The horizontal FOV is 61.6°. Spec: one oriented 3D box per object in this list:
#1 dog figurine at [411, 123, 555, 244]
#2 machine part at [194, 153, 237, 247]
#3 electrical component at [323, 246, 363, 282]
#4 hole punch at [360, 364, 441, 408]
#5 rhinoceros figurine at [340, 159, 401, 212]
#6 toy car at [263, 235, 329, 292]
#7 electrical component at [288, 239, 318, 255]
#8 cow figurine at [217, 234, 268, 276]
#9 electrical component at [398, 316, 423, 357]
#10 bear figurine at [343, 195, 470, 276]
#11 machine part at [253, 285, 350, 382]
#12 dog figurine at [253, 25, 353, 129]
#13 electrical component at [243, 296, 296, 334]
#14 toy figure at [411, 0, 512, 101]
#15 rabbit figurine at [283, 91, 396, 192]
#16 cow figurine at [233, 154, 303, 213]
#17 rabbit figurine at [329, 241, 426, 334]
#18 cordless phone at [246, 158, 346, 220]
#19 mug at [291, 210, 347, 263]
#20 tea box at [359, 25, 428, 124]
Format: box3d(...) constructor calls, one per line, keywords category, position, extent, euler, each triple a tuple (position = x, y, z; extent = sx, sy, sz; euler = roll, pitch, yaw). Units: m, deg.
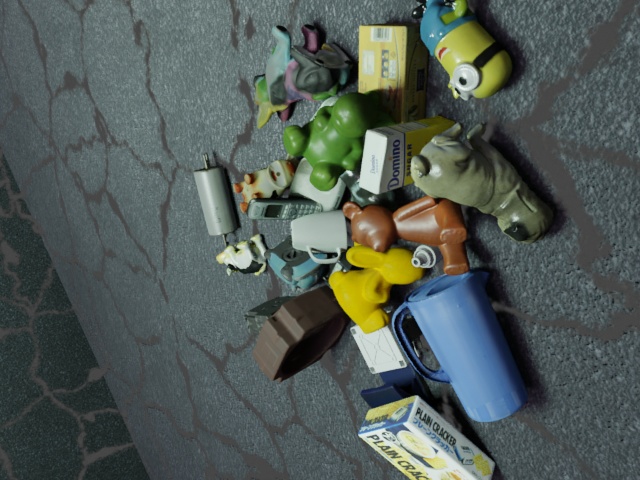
box3d(category="dog figurine", position=(0.238, -0.067, 0.787), extent=(0.191, 0.172, 0.121), euler=(54, 149, 24))
box3d(category="machine part", position=(-0.264, -0.100, 1.361), extent=(0.079, 0.079, 0.243), euler=(3, 109, 46))
box3d(category="electrical component", position=(0.058, 0.057, 1.117), extent=(0.075, 0.048, 0.119), euler=(41, 131, 25))
box3d(category="hole punch", position=(0.160, 0.324, 1.106), extent=(0.142, 0.092, 0.115), euler=(-33, 87, 45))
box3d(category="rhinoceros figurine", position=(0.086, -0.088, 0.984), extent=(0.112, 0.073, 0.190), euler=(-28, 101, 35))
box3d(category="toy car", position=(-0.050, 0.062, 1.197), extent=(0.162, 0.109, 0.102), euler=(25, 142, 47))
box3d(category="electrical component", position=(-0.013, -0.012, 1.150), extent=(0.102, 0.078, 0.045), euler=(18, 141, 44))
box3d(category="cow figurine", position=(-0.195, 0.052, 1.371), extent=(0.167, 0.068, 0.098), euler=(-20, 99, 50))
box3d(category="electrical component", position=(0.170, 0.175, 1.041), extent=(0.021, 0.063, 0.094), euler=(-9, 100, 48))
box3d(category="bear figurine", position=(0.140, -0.012, 0.895), extent=(0.196, 0.132, 0.120), euler=(-7, 135, 8))
box3d(category="machine part", position=(-0.039, 0.202, 1.170), extent=(0.087, 0.201, 0.200), euler=(47, 136, 26))
box3d(category="dog figurine", position=(-0.049, -0.289, 1.034), extent=(0.192, 0.108, 0.219), euler=(47, 140, 17))
box3d(category="electrical component", position=(-0.102, 0.182, 1.292), extent=(0.134, 0.115, 0.058), euler=(-5, 109, 47))
box3d(category="toy figure", position=(0.205, -0.288, 0.781), extent=(0.089, 0.082, 0.180), euler=(-30, 75, 15))
box3d(category="rabbit figurine", position=(0.047, -0.169, 0.843), extent=(0.121, 0.159, 0.170), euler=(60, 154, 4))
box3d(category="cow figurine", position=(-0.100, -0.124, 1.163), extent=(0.195, 0.127, 0.085), euler=(-23, 91, 63))
box3d(category="rabbit figurine", position=(0.114, 0.066, 1.020), extent=(0.173, 0.122, 0.162), euler=(-33, 96, 25))
box3d(category="cordless phone", position=(-0.049, -0.097, 1.050), extent=(0.089, 0.184, 0.146), euler=(62, 144, 37))
box3d(category="mug", position=(-0.002, -0.003, 1.048), extent=(0.080, 0.107, 0.109), euler=(88, 179, -66))
box3d(category="tea box", position=(0.120, -0.266, 0.889), extent=(0.098, 0.068, 0.169), euler=(22, 124, 39))
